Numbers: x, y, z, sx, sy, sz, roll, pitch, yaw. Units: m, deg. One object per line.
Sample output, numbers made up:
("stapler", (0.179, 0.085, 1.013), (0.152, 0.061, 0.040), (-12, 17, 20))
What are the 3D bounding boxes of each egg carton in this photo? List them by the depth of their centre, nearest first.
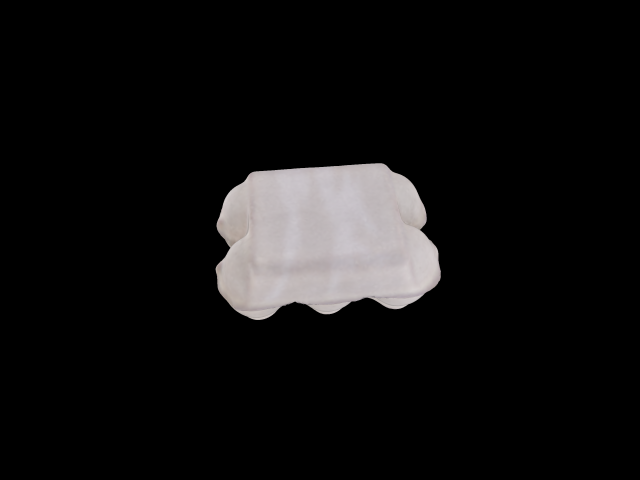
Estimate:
("egg carton", (0.004, 0.001, 0.400), (0.150, 0.069, 0.107), (-5, 53, -4))
